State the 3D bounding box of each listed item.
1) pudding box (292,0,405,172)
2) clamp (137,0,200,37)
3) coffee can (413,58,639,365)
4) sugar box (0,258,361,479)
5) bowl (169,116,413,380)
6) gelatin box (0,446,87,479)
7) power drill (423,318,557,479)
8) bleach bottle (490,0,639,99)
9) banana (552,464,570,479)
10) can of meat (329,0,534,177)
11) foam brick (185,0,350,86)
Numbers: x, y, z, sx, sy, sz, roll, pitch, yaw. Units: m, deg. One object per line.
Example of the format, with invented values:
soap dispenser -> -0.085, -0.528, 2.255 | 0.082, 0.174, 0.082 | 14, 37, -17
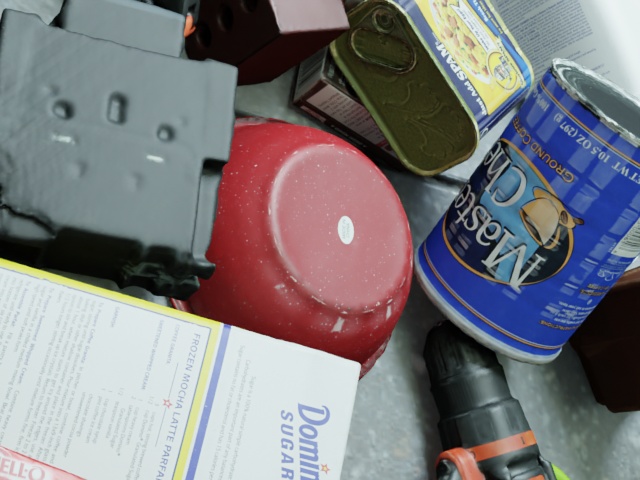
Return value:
pudding box -> 0.035, -0.111, 0.648 | 0.090, 0.039, 0.113 | 29, 58, -26
clamp -> -0.122, -0.193, 0.523 | 0.036, 0.165, 0.210 | -56, 133, -58
coffee can -> 0.131, -0.015, 0.599 | 0.102, 0.140, 0.103 | 27, 25, -14
sugar box -> -0.077, 0.075, 0.456 | 0.176, 0.048, 0.093 | 19, 62, -12
bowl -> -0.004, 0.001, 0.566 | 0.161, 0.055, 0.162 | 14, 66, -33
gelatin box -> -0.111, 0.109, 0.400 | 0.073, 0.089, 0.030 | 27, 53, -20
power drill -> 0.048, 0.137, 0.553 | 0.187, 0.057, 0.184 | -8, 73, -38
bleach bottle -> 0.158, -0.188, 0.729 | 0.067, 0.103, 0.251 | -18, 86, -46
banana -> 0.156, 0.232, 0.617 | 0.069, 0.037, 0.198 | 9, 66, -17
can of meat -> 0.066, -0.101, 0.604 | 0.102, 0.058, 0.083 | 55, 46, -8
foam brick -> -0.032, -0.120, 0.575 | 0.051, 0.078, 0.053 | -13, 82, -41
